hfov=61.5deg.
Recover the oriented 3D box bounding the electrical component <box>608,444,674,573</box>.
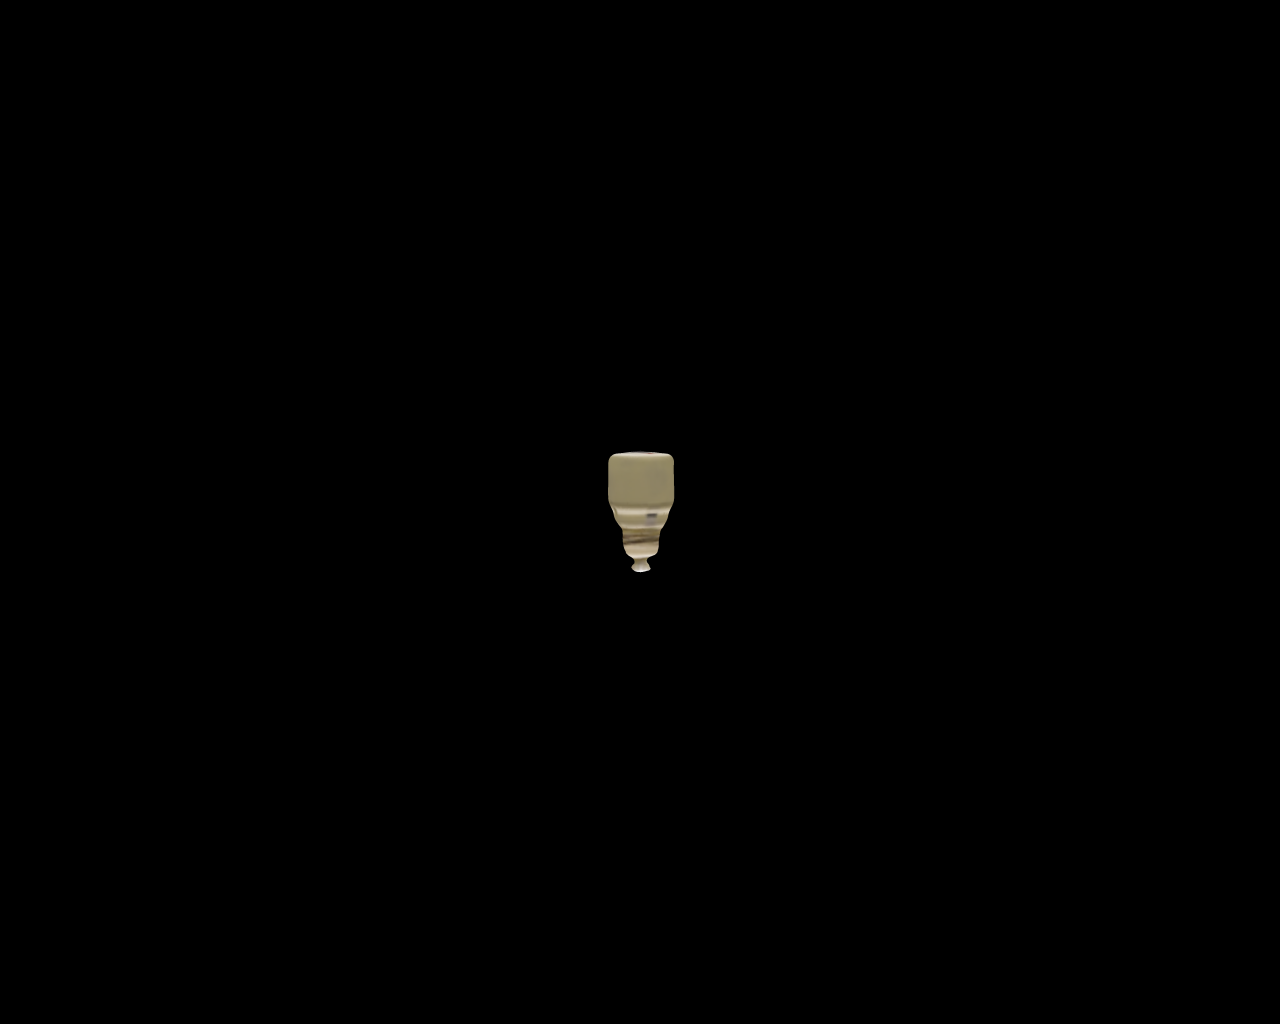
[{"bbox_3d":[0.001,-0.003,0.650,0.040,0.078,0.040,0,5,0],"label":"electrical component"}]
